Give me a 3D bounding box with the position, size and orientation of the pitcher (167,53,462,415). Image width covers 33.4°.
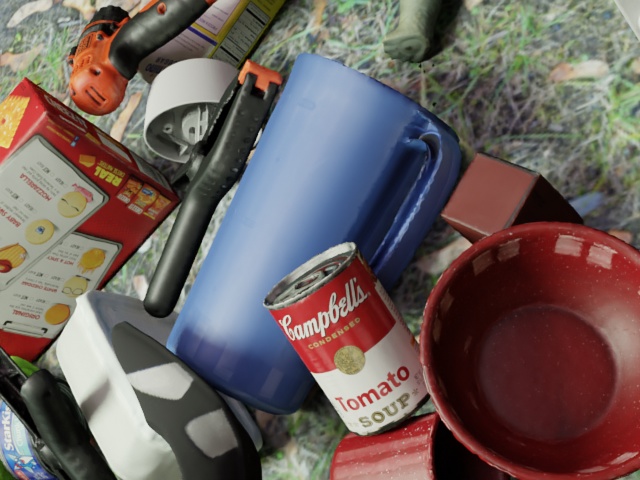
[{"bbox_3d":[-0.005,0.001,0.762,0.145,0.149,0.243,27,89,6],"label":"pitcher"}]

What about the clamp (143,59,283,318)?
[{"bbox_3d":[-0.085,-0.060,0.838,0.164,0.036,0.210,-92,27,-53],"label":"clamp"}]

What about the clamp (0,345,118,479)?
[{"bbox_3d":[-0.190,0.147,0.786,0.039,0.171,0.120,-40,20,-19],"label":"clamp"}]

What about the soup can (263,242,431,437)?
[{"bbox_3d":[0.020,0.062,0.662,0.068,0.102,0.068,-32,12,7],"label":"soup can"}]

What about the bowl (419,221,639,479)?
[{"bbox_3d":[0.140,0.072,0.643,0.162,0.055,0.162,-1,68,3],"label":"bowl"}]

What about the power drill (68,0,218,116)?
[{"bbox_3d":[-0.137,-0.201,0.928,0.188,0.057,0.184,-37,29,17],"label":"power drill"}]

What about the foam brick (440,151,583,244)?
[{"bbox_3d":[0.128,-0.014,0.705,0.051,0.078,0.053,26,83,42],"label":"foam brick"}]

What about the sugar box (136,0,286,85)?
[{"bbox_3d":[-0.093,-0.206,0.983,0.093,0.048,0.176,38,96,42],"label":"sugar box"}]

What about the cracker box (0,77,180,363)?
[{"bbox_3d":[-0.255,-0.011,0.926,0.214,0.164,0.072,-46,47,8],"label":"cracker box"}]

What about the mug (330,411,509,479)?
[{"bbox_3d":[0.056,0.158,0.657,0.082,0.093,0.117,-20,22,33],"label":"mug"}]

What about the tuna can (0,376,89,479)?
[{"bbox_3d":[-0.226,0.155,0.873,0.034,0.086,0.086,-13,60,19],"label":"tuna can"}]
